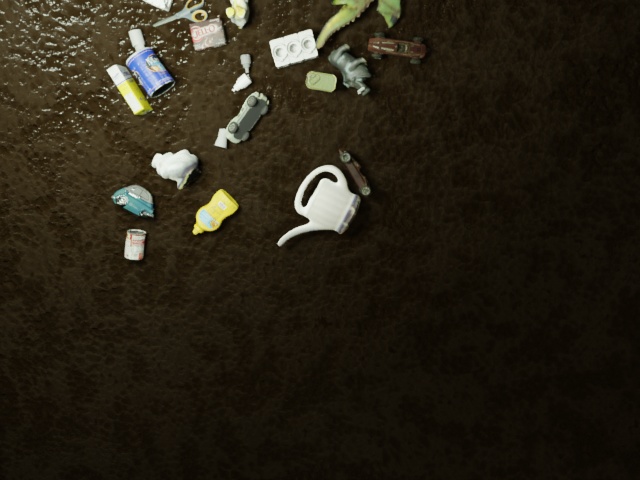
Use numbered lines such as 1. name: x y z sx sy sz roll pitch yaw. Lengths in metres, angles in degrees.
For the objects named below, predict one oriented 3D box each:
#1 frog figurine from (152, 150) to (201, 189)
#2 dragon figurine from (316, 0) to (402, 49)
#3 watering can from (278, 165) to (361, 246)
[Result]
1. frog figurine: -0.517 -0.273 1.838 0.160 0.120 0.139 37 67 4
2. dragon figurine: 0.163 -0.800 1.730 0.242 0.124 0.406 20 104 -10
3. watering can: 0.006 -0.093 1.848 0.224 0.105 0.345 27 99 -3
